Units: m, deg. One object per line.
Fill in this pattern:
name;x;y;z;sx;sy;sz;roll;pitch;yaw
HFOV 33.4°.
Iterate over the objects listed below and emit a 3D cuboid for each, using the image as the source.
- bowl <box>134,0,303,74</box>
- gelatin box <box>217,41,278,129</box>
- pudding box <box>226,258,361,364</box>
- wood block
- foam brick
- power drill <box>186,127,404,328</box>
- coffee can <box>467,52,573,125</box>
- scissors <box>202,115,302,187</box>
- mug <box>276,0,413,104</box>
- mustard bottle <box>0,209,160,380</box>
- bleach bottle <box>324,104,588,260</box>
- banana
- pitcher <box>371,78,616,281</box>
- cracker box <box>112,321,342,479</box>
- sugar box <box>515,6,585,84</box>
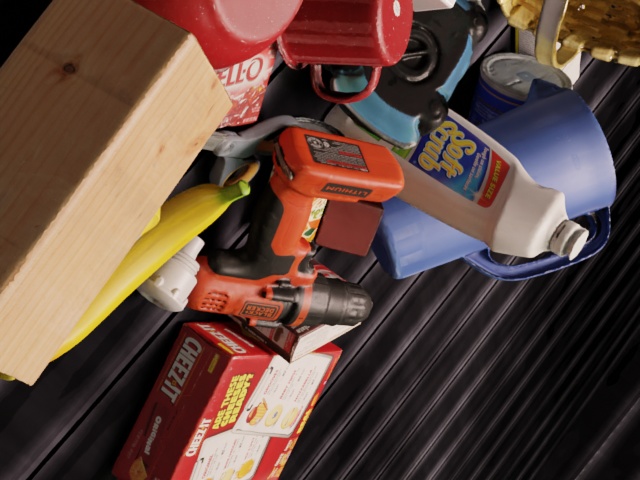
bowl;-0.056;-0.178;0.690;0.161;0.055;0.162;-28;128;-42
gelatin box;-0.073;-0.120;0.788;0.089;0.030;0.073;-19;135;-53
pudding box;-0.021;0.061;1.009;0.113;0.090;0.039;-27;142;-46
wood block;-0.152;-0.034;0.605;0.206;0.091;0.090;-56;161;-10
foam brick;0.023;-0.028;0.989;0.078;0.051;0.053;-101;-152;-64
power drill;-0.006;0.001;0.892;0.184;0.057;0.188;8;130;-30
coffee can;0.214;-0.125;1.201;0.102;0.103;0.140;-31;144;-43
scissors;-0.081;-0.061;0.811;0.096;0.016;0.201;-47;166;29
mug;0.020;-0.161;0.803;0.093;0.082;0.117;-26;120;-64
mustard bottle;-0.163;0.005;0.721;0.191;0.058;0.096;-50;178;-23
bleach bottle;0.126;-0.061;0.946;0.102;0.251;0.068;-45;152;-24
banana;-0.139;0.016;0.792;0.197;0.037;0.070;-43;-172;-13
pitcher;0.167;-0.042;1.075;0.242;0.149;0.145;-22;133;-5
cracker box;-0.084;0.162;1.033;0.213;0.072;0.164;8;111;-61
sugar box;0.269;-0.226;1.254;0.093;0.048;0.176;-49;156;-19
